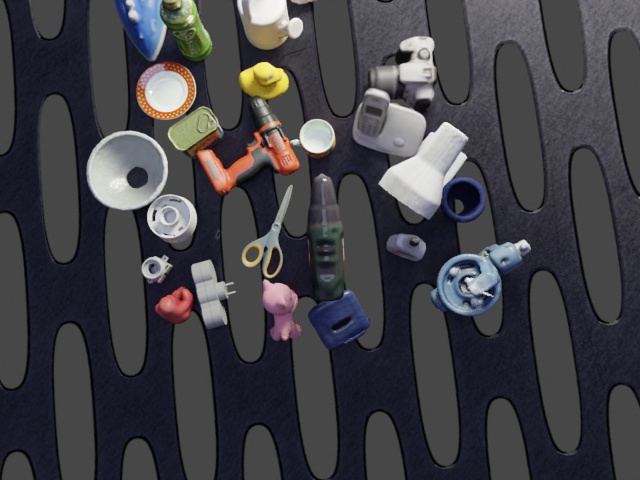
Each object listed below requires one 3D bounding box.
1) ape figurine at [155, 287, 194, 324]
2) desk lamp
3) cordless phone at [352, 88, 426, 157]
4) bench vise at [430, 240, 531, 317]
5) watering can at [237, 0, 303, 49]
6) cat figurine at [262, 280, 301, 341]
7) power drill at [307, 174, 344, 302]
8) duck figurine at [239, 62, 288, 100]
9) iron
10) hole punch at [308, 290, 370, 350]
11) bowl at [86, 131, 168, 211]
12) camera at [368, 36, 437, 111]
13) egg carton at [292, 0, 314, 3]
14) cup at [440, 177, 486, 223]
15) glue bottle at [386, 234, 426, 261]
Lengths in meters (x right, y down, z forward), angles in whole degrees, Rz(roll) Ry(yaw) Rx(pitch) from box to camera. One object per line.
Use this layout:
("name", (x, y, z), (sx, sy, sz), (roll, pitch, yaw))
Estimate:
("ape figurine", (-0.298, 0.134, 1.158), (0.078, 0.092, 0.076), (-9, 84, 0))
("desk lamp", (0.208, -0.136, 1.118), (0.118, 0.213, 0.203), (36, 86, 4))
("cordless phone", (0.142, -0.240, 1.144), (0.147, 0.185, 0.094), (14, 84, 2))
("bench vise", (0.310, 0.057, 1.094), (0.121, 0.220, 0.207), (38, 86, 5))
("watering can", (-0.110, -0.474, 1.167), (0.173, 0.194, 0.101), (17, 85, 3))
("cat figurine", (-0.078, 0.140, 1.142), (0.067, 0.118, 0.128), (-9, 84, 0))
("power drill", (0.010, 0.004, 1.109), (0.075, 0.208, 0.230), (-4, 84, 1))
("duck figurine", (-0.121, -0.345, 1.208), (0.104, 0.086, 0.077), (3, 84, 1))
("iron", (-0.390, -0.522, 1.202), (0.118, 0.141, 0.258), (-11, 84, 0))
("hole punch", (0.041, 0.160, 1.151), (0.108, 0.091, 0.101), (-30, 84, -2))
("bowl", (-0.391, -0.138, 1.196), (0.167, 0.075, 0.167), (0, 84, 1))
("camera", (0.170, -0.349, 1.197), (0.137, 0.101, 0.143), (-1, 84, 1))
("egg carton", (-0.004, -0.573, 1.238), (0.150, 0.069, 0.107), (-17, 84, -1))
("cup", (0.270, -0.077, 1.171), (0.117, 0.095, 0.092), (6, 84, 2))
("glue bottle", (0.175, 0.010, 1.124), (0.078, 0.173, 0.037), (18, 85, 3))
